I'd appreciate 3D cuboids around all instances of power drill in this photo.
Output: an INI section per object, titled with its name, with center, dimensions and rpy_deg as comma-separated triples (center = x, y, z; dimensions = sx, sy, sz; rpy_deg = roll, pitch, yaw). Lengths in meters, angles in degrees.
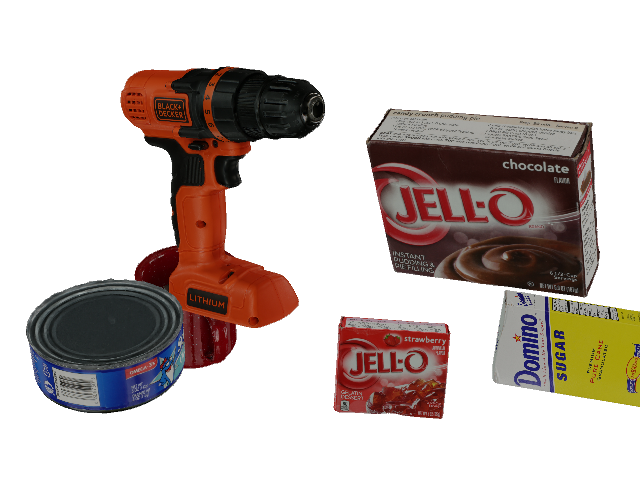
[power drill]
center = -0.064, -0.034, 0.781
dimensions = 0.185, 0.188, 0.057
rpy_deg = 11, 24, 41

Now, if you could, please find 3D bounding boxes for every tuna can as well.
[tuna can]
center = -0.118, 0.058, 0.596
dimensions = 0.086, 0.034, 0.086
rpy_deg = 0, 30, 0

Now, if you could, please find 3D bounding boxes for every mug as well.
[mug]
center = -0.111, 0.066, 0.953
dimensions = 0.093, 0.081, 0.117
rpy_deg = -17, 35, -27

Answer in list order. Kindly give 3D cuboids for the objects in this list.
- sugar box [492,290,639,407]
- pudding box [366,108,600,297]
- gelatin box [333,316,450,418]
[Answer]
[sugar box]
center = 0.268, 0.111, 1.083
dimensions = 0.176, 0.093, 0.048
rpy_deg = 7, 21, 6
[pudding box]
center = 0.087, -0.021, 0.561
dimensions = 0.114, 0.090, 0.039
rpy_deg = 6, 43, 25
[gelatin box]
center = 0.057, 0.102, 0.857
dimensions = 0.089, 0.073, 0.030
rpy_deg = 4, 14, 3
